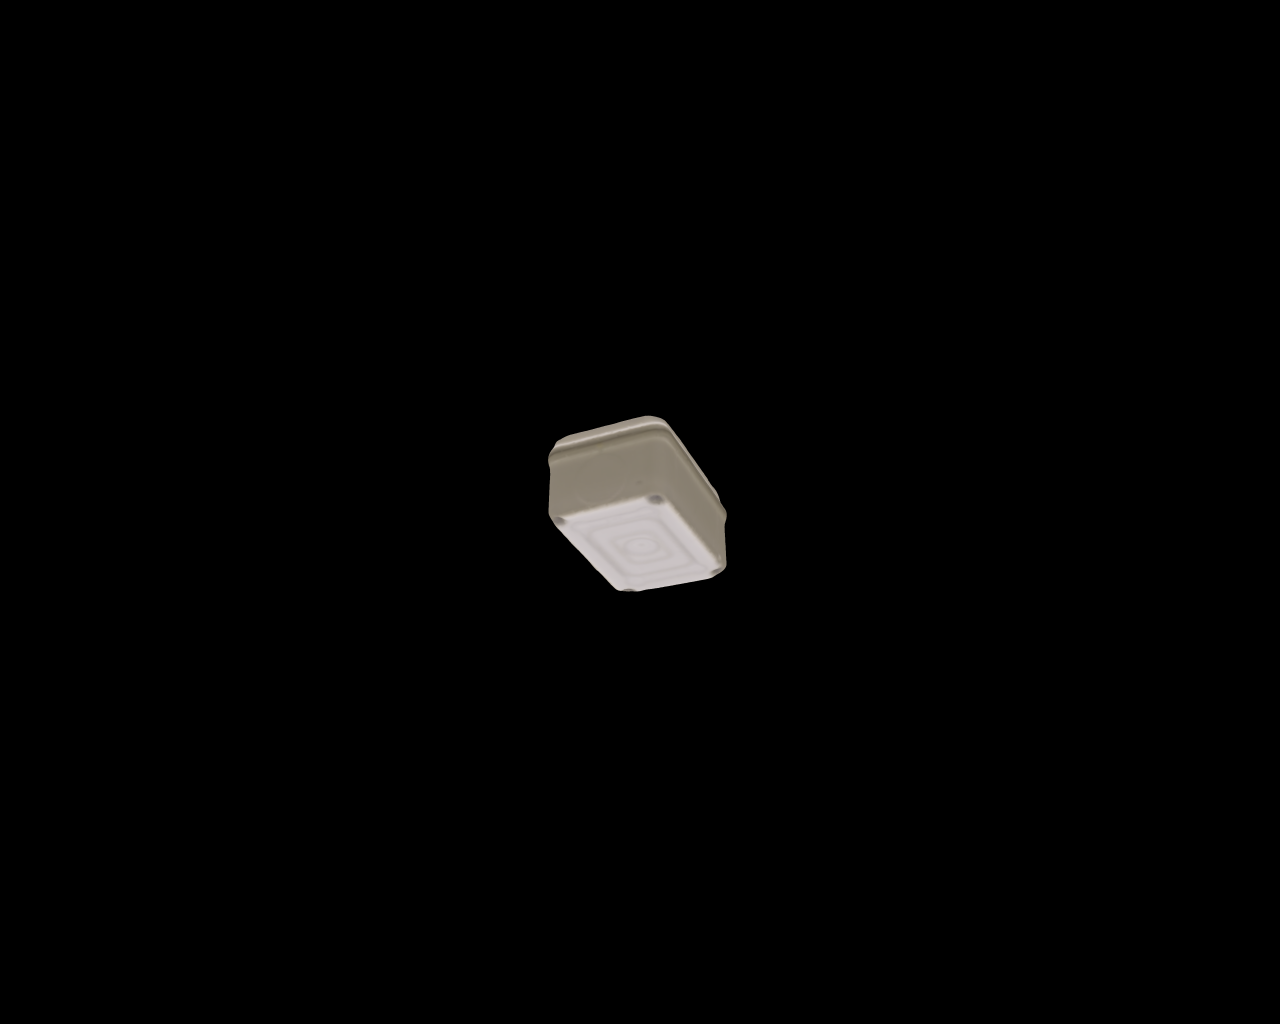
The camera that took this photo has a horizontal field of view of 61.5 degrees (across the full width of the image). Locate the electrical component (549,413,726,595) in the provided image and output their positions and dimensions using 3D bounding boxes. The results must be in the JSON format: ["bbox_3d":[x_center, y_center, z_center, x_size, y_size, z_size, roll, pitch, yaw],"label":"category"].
[{"bbox_3d":[0.001,-0.003,0.650,0.078,0.057,0.113,-12,-33,19],"label":"electrical component"}]
